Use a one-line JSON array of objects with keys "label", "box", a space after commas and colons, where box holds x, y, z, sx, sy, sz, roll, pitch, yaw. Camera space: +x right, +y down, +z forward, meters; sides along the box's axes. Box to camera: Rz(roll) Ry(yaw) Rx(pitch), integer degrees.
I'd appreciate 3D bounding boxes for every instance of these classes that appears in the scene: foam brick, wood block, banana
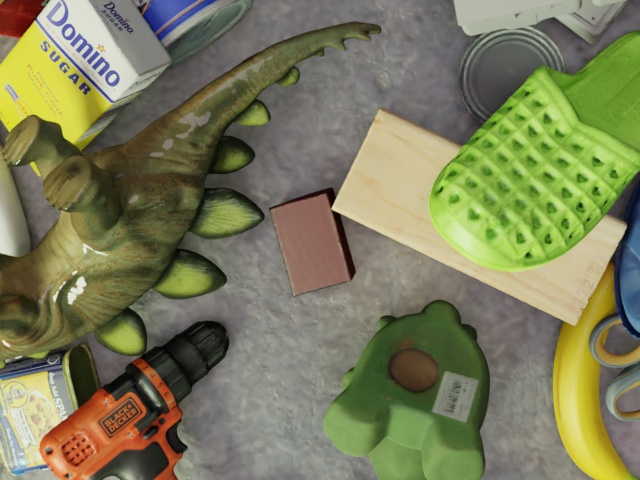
[{"label": "foam brick", "box": [-0.006, 0.001, 0.886, 0.051, 0.053, 0.078, -15, 94, 8]}, {"label": "wood block", "box": [0.124, -0.021, 0.850, 0.206, 0.090, 0.090, 26, 97, 4]}, {"label": "banana", "box": [0.226, 0.118, 0.883, 0.069, 0.037, 0.198, -10, 97, -11]}]

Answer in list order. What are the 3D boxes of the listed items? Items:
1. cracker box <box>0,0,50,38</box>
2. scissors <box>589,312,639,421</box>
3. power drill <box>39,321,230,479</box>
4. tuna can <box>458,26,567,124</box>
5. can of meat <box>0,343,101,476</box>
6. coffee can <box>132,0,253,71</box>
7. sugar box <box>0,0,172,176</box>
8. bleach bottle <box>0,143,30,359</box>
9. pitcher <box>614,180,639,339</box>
[{"label": "cracker box", "box": [-0.309, -0.247, 0.839, 0.213, 0.164, 0.072, 36, 100, 2]}, {"label": "scissors", "box": [0.299, 0.061, 0.858, 0.202, 0.016, 0.096, -43, 98, -1]}, {"label": "power drill", "box": [-0.113, 0.184, 0.898, 0.184, 0.057, 0.187, -37, 97, -20]}, {"label": "tuna can", "box": [0.154, -0.130, 0.863, 0.086, 0.033, 0.086, 1, 96, 6]}, {"label": "can of meat", "box": [-0.236, 0.149, 0.927, 0.084, 0.057, 0.102, -13, 94, 9]}, {"label": "coffee can", "box": [-0.135, -0.220, 0.852, 0.103, 0.102, 0.140, -35, 91, 9]}, {"label": "sugar box", "box": [-0.199, -0.131, 0.852, 0.177, 0.048, 0.093, -34, 91, 47]}, {"label": "bleach bottle", "box": [-0.294, -0.020, 0.914, 0.102, 0.068, 0.251, -23, 96, 7]}, {"label": "pitcher", "box": [0.356, 0.014, 0.804, 0.242, 0.145, 0.149, 8, 95, -7]}]
